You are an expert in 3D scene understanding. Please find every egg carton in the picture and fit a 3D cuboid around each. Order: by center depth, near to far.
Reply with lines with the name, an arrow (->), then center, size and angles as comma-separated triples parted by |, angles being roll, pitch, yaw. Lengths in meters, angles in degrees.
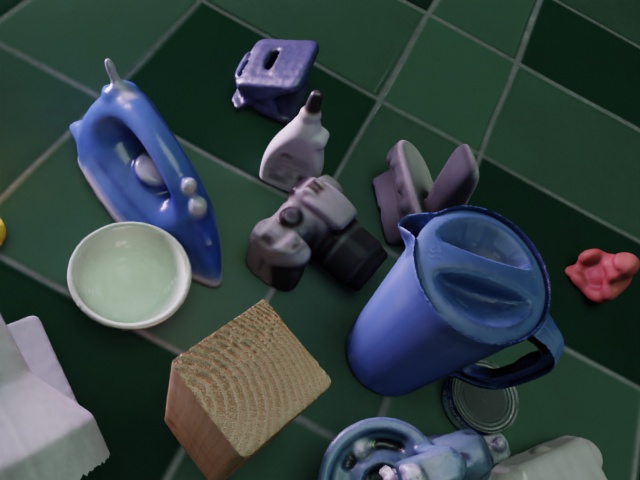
egg carton -> 0.257, 0.280, 0.627 | 0.151, 0.069, 0.107 | -13, 67, -23

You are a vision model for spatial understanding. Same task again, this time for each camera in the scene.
camera -> 0.006, 0.002, 0.684 | 0.136, 0.100, 0.143 | 40, 58, 7

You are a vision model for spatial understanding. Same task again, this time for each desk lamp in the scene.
desk lamp -> -0.259, 0.133, 0.460 | 0.118, 0.213, 0.203 | -24, 71, -27

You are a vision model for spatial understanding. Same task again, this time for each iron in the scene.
iron -> -0.178, -0.075, 0.645 | 0.119, 0.141, 0.258 | -31, 75, -29

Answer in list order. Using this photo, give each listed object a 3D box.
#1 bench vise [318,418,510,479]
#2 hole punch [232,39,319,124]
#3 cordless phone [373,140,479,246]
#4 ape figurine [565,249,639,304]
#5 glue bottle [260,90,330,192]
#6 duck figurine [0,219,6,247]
bench vise -> 0.091, 0.203, 0.528 | 0.208, 0.219, 0.121 | -27, 72, -28
hole punch -> -0.063, -0.233, 0.799 | 0.101, 0.091, 0.109 | 22, 58, -5
cordless phone -> 0.145, -0.081, 0.724 | 0.094, 0.185, 0.147 | -5, 64, -20
ape figurine -> 0.399, 0.044, 0.790 | 0.076, 0.092, 0.078 | 15, 58, -9
glue bottle -> -0.023, -0.120, 0.700 | 0.078, 0.173, 0.037 | 22, 58, -4
duck figurine -> -0.382, -0.026, 0.586 | 0.104, 0.086, 0.077 | 19, 58, -6
